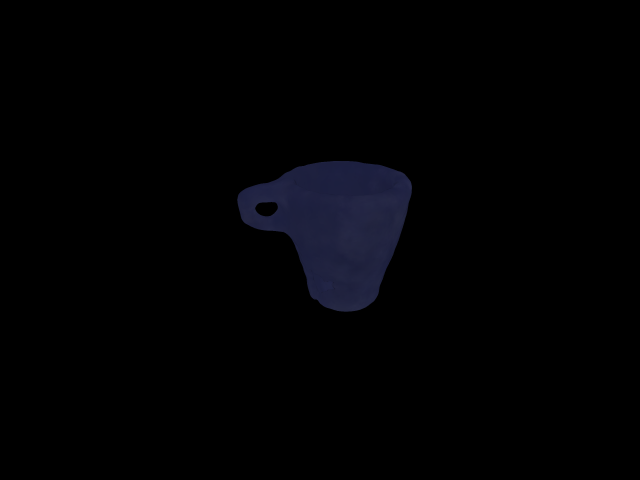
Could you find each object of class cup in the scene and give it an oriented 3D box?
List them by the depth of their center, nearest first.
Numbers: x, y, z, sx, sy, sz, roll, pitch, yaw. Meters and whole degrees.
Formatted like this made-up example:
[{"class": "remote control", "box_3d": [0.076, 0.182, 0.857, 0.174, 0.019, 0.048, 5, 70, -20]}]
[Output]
[{"class": "cup", "box_3d": [0.004, 0.001, 0.400, 0.118, 0.095, 0.091, -4, 24, -9]}]
